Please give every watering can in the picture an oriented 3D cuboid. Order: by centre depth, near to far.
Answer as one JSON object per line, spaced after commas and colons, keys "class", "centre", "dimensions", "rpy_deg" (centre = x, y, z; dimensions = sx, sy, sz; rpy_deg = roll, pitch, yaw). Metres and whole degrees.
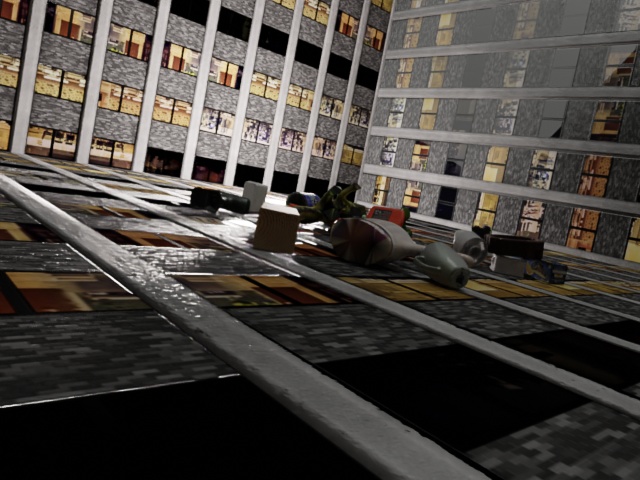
{"class": "watering can", "centre": [0.169, 0.011, 1.202], "dimensions": [0.349, 0.103, 0.224], "rpy_deg": [14, 7, 29]}

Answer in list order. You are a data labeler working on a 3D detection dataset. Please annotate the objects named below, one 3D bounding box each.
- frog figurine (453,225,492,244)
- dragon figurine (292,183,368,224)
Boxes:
{"class": "frog figurine", "centre": [0.559, 0.011, 1.922], "dimensions": [0.139, 0.123, 0.157], "rpy_deg": [-27, -6, -38]}
{"class": "dragon figurine", "centre": [0.005, -0.089, 1.759], "dimensions": [0.412, 0.123, 0.239], "rpy_deg": [-10, -13, -29]}
